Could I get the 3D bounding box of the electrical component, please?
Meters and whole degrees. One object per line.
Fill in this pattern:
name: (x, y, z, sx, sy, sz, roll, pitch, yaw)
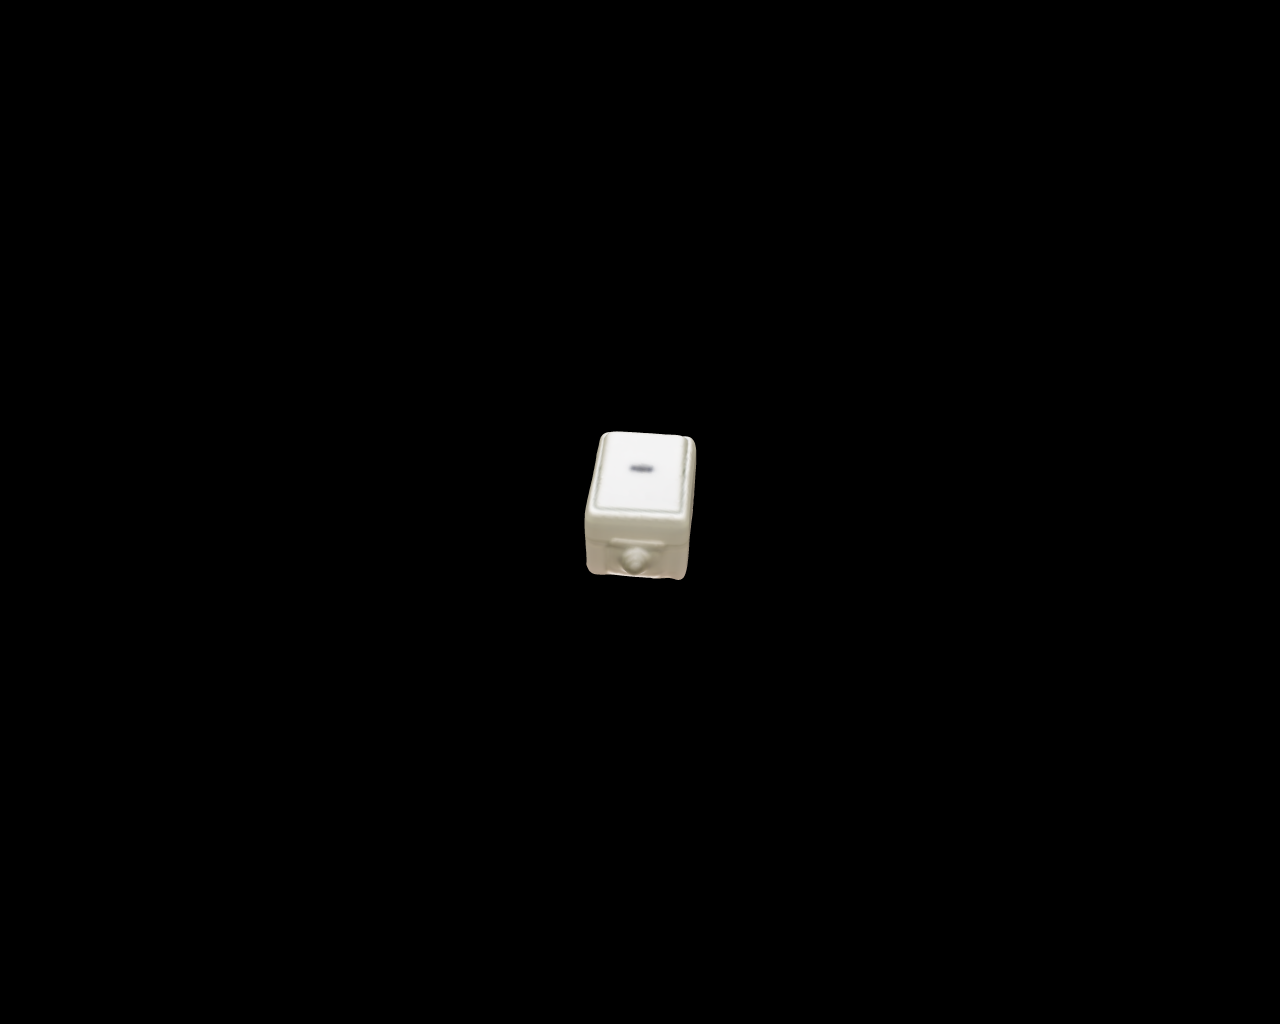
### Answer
electrical component: (0.001, -0.003, 0.650, 0.062, 0.061, 0.096, 4, 44, 4)
